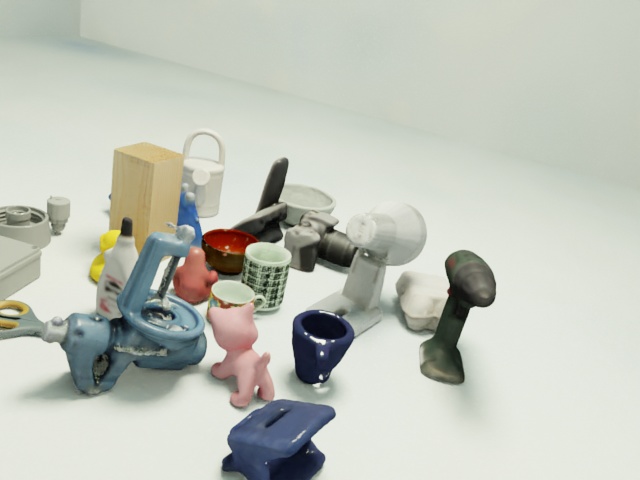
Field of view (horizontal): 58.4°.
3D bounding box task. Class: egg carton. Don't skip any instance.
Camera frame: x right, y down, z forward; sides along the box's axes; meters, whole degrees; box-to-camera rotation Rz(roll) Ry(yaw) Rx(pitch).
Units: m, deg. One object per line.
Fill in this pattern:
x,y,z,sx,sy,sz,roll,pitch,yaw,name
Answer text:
0.200,0.114,1.087,0.107,0.069,0.150,9,23,-8,egg carton

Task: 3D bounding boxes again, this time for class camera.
0.011,0.004,1.200,0.136,0.101,0.143,21,24,18,camera

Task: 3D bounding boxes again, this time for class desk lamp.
0.089,0.040,1.015,0.117,0.213,0.204,25,26,27,desk lamp

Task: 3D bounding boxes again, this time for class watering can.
-0.265,-0.154,1.298,0.101,0.194,0.172,-3,28,-32,watering can

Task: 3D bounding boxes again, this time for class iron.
-0.316,-0.082,1.174,0.257,0.141,0.119,27,27,29,iron

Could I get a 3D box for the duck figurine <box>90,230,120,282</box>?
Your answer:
-0.349,0.027,0.978,0.078,0.086,0.104,-9,32,-41,duck figurine

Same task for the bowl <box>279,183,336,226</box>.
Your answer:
-0.048,-0.076,1.384,0.167,0.075,0.167,11,23,-4,bowl

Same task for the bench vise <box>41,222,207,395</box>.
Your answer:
-0.231,0.089,0.730,0.121,0.220,0.208,28,28,32,bench vise

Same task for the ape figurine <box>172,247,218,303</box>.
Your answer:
-0.214,0.055,0.978,0.077,0.092,0.076,14,23,3,ape figurine

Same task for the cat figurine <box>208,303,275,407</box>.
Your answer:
-0.107,0.146,0.793,0.067,0.118,0.127,-7,30,-39,cat figurine

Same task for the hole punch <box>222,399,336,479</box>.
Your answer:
-0.048,0.229,0.669,0.100,0.091,0.109,25,26,26,hole punch

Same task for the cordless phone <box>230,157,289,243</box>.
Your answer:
-0.123,-0.086,1.227,0.094,0.185,0.148,19,24,14,cordless phone

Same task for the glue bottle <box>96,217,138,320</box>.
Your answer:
-0.294,0.045,0.856,0.078,0.173,0.037,20,24,16,glue bottle

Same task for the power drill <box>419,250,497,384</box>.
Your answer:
0.222,0.118,0.915,0.075,0.208,0.229,13,23,2,power drill

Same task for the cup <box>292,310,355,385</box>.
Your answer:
-0.003,0.168,0.826,0.091,0.095,0.117,11,23,-5,cup
